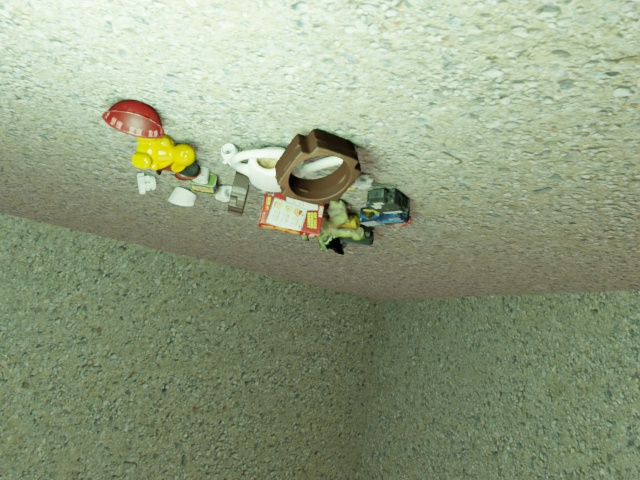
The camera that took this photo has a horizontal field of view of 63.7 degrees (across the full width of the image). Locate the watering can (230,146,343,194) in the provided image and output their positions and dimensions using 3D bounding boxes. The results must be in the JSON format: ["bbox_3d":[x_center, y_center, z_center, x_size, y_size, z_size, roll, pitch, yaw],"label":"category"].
[{"bbox_3d":[-0.091,-0.211,1.533,0.348,0.105,0.221,2,165,-8],"label":"watering can"}]

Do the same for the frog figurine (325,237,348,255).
[{"bbox_3d":[0.057,-0.012,2.335,0.137,0.120,0.162,2,-157,-6],"label":"frog figurine"}]

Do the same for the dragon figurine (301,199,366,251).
[{"bbox_3d":[0.006,-0.099,1.963,0.407,0.125,0.239,35,132,-21],"label":"dragon figurine"}]
